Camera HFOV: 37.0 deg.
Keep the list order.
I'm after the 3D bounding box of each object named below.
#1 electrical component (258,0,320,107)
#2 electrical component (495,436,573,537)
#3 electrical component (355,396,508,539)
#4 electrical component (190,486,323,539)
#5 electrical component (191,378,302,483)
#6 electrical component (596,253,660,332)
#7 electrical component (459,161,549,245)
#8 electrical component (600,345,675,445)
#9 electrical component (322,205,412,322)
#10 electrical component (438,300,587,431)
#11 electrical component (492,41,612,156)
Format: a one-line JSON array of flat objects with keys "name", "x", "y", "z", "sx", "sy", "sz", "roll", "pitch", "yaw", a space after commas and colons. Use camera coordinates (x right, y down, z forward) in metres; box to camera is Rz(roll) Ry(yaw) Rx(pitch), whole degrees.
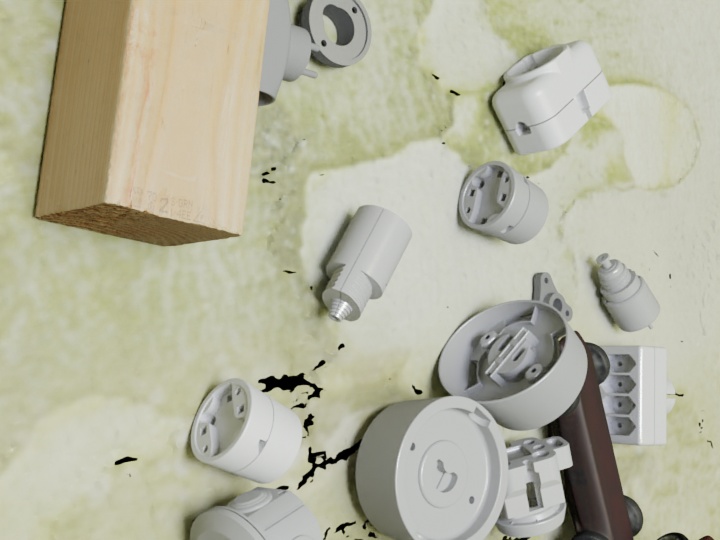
[{"name": "electrical component", "x": -0.059, "y": -0.145, "z": 0.702, "sx": 0.079, "sy": 0.044, "sz": 0.077, "roll": 10, "pitch": 80, "yaw": -38}, {"name": "electrical component", "x": 0.125, "y": 0.166, "z": 0.818, "sx": 0.078, "sy": 0.058, "sz": 0.057, "roll": -14, "pitch": 100, "yaw": -10}, {"name": "electrical component", "x": 0.046, "y": 0.142, "z": 0.756, "sx": 0.108, "sy": 0.060, "sz": 0.108, "roll": 4, "pitch": 84, "yaw": -40}, {"name": "electrical component", "x": -0.061, "y": 0.174, "z": 0.653, "sx": 0.051, "sy": 0.080, "sz": 0.080, "roll": -25, "pitch": 102, "yaw": -44}, {"name": "electrical component", "x": -0.069, "y": 0.102, "z": 0.669, "sx": 0.047, "sy": 0.055, "sz": 0.055, "roll": 34, "pitch": 66, "yaw": -36}, {"name": "electrical component", "x": 0.228, "y": 0.018, "z": 0.929, "sx": 0.078, "sy": 0.040, "sz": 0.040, "roll": 53, "pitch": 57, "yaw": -23}, {"name": "electrical component", "x": 0.112, "y": -0.050, "z": 0.831, "sx": 0.047, "sy": 0.055, "sz": 0.055, "roll": 23, "pitch": 72, "yaw": -40}, {"name": "electrical component", "x": 0.247, "y": 0.109, "z": 0.934, "sx": 0.076, "sy": 0.047, "sz": 0.083, "roll": 7, "pitch": 82, "yaw": -39}, {"name": "electrical component", "x": 0.000, "y": 0.000, "z": 0.740, "sx": 0.043, "sy": 0.043, "sz": 0.081, "roll": 43, "pitch": 62, "yaw": -29}, {"name": "electrical component", "x": 0.115, "y": 0.069, "z": 0.798, "sx": 0.064, "sy": 0.099, "sz": 0.099, "roll": 42, "pitch": 62, "yaw": -36}, {"name": "electrical component", "x": 0.154, "y": -0.143, "z": 0.873, "sx": 0.095, "sy": 0.054, "sz": 0.059, "roll": -43, "pitch": 113, "yaw": -34}]
